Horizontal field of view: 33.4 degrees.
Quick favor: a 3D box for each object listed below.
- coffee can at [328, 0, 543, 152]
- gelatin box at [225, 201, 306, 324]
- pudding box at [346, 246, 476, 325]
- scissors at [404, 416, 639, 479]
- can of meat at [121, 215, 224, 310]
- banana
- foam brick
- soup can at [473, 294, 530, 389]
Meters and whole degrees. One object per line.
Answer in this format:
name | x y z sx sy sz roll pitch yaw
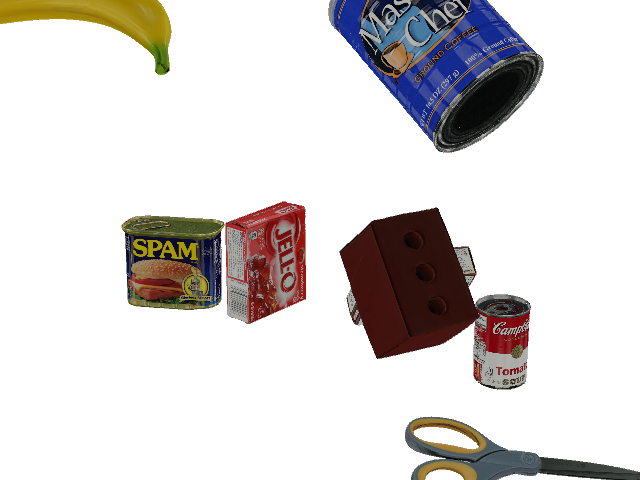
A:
coffee can | 0.087 -0.153 0.819 0.102 0.140 0.103 -32 -21 -14
gelatin box | -0.045 0.018 0.914 0.030 0.089 0.073 18 26 38
pudding box | 0.091 0.046 1.081 0.113 0.039 0.090 -5 -33 -16
scissors | 0.163 0.200 0.898 0.202 0.016 0.096 16 41 15
can of meat | -0.151 0.023 1.101 0.102 0.084 0.057 4 17 9
banana | -0.193 -0.181 0.833 0.198 0.069 0.037 15 -38 18
foam brick | 0.055 0.028 0.674 0.052 0.078 0.051 -12 -16 -28
soup can | 0.227 0.127 1.340 0.068 0.102 0.068 -1 19 0
